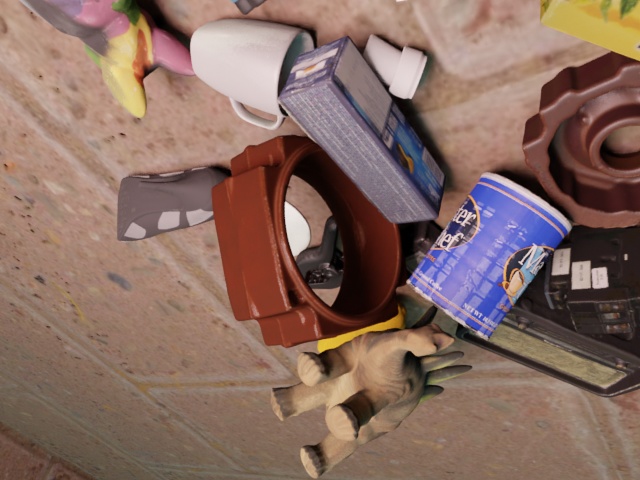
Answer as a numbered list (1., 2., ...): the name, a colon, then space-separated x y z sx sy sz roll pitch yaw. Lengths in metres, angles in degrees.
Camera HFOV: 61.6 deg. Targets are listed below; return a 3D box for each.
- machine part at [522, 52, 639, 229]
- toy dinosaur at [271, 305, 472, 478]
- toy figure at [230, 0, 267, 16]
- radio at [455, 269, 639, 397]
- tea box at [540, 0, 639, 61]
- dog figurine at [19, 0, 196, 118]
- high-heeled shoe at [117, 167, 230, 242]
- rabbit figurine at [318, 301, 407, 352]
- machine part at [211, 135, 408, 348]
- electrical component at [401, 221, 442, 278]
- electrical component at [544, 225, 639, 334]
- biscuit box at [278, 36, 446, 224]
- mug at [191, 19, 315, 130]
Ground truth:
1. machine part: 0.276 -0.091 0.481 0.179 0.056 0.179 11 138 10
2. toy dinosaur: 0.055 0.175 0.604 0.198 0.105 0.471 -18 158 -23
3. toy figure: -0.100 -0.262 0.419 0.082 0.089 0.180 -25 121 31
4. radio: 0.303 0.114 0.670 0.230 0.073 0.131 21 151 -3
5. tea box: 0.246 -0.171 0.371 0.170 0.098 0.068 20 140 -2
6. dog figurine: -0.199 -0.215 0.470 0.219 0.108 0.192 51 169 -28
7. high-heeled shoe: -0.197 -0.044 0.744 0.145 0.086 0.249 4 168 -28
8. rabbit figurine: 0.087 0.149 0.802 0.163 0.122 0.173 15 133 25
9. machine part: -0.001 -0.002 0.557 0.087 0.201 0.201 -14 174 41
10. electrical component: 0.144 0.029 0.675 0.119 0.048 0.075 37 138 -19
11. electrical component: 0.308 0.037 0.563 0.134 0.115 0.058 -7 130 36
12. biscuit box: 0.050 -0.093 0.515 0.063 0.059 0.202 -7 143 38
13. mug: -0.069 -0.166 0.529 0.107 0.081 0.109 23 144 14
